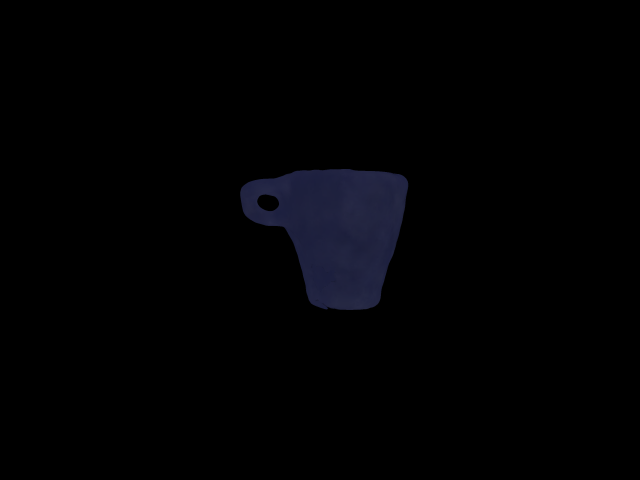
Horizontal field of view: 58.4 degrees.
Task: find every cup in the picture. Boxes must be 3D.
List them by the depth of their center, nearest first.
[{"bbox_3d":[0.004,0.001,0.400,0.118,0.095,0.091,0,0,-13],"label":"cup"}]
